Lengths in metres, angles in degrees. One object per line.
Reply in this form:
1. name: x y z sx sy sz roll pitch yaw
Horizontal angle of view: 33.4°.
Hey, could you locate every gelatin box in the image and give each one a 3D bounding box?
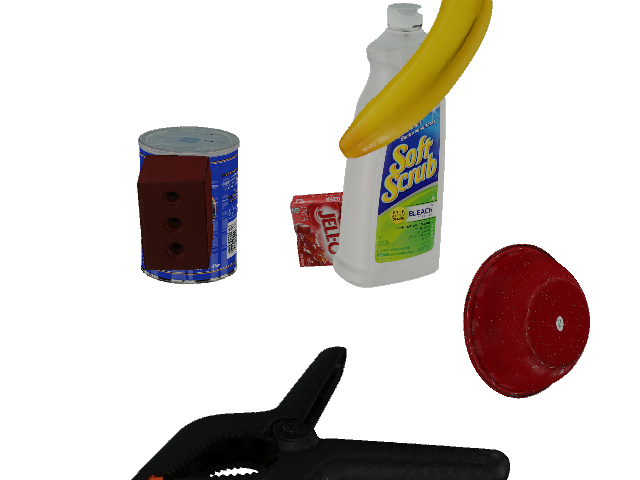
1. gelatin box: 0.007 -0.013 1.281 0.073 0.089 0.030 -3 29 10

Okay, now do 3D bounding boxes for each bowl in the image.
1. bowl: 0.224 0.084 1.093 0.161 0.162 0.055 0 -1 -34

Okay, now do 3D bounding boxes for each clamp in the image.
1. clamp: -0.019 0.118 0.620 0.209 0.036 0.165 -8 24 -29

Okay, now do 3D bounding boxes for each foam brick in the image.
1. foam brick: -0.113 -0.023 0.841 0.053 0.078 0.051 -1 27 0

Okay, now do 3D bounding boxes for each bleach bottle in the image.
1. bleach bottle: 0.065 -0.087 0.974 0.102 0.251 0.068 -10 24 -25

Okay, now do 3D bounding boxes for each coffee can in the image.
1. coffee can: -0.136 -0.038 1.108 0.103 0.140 0.103 2 20 -1

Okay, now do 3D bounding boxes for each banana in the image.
1. banana: 0.080 -0.136 0.774 0.070 0.197 0.037 -4 -40 47
